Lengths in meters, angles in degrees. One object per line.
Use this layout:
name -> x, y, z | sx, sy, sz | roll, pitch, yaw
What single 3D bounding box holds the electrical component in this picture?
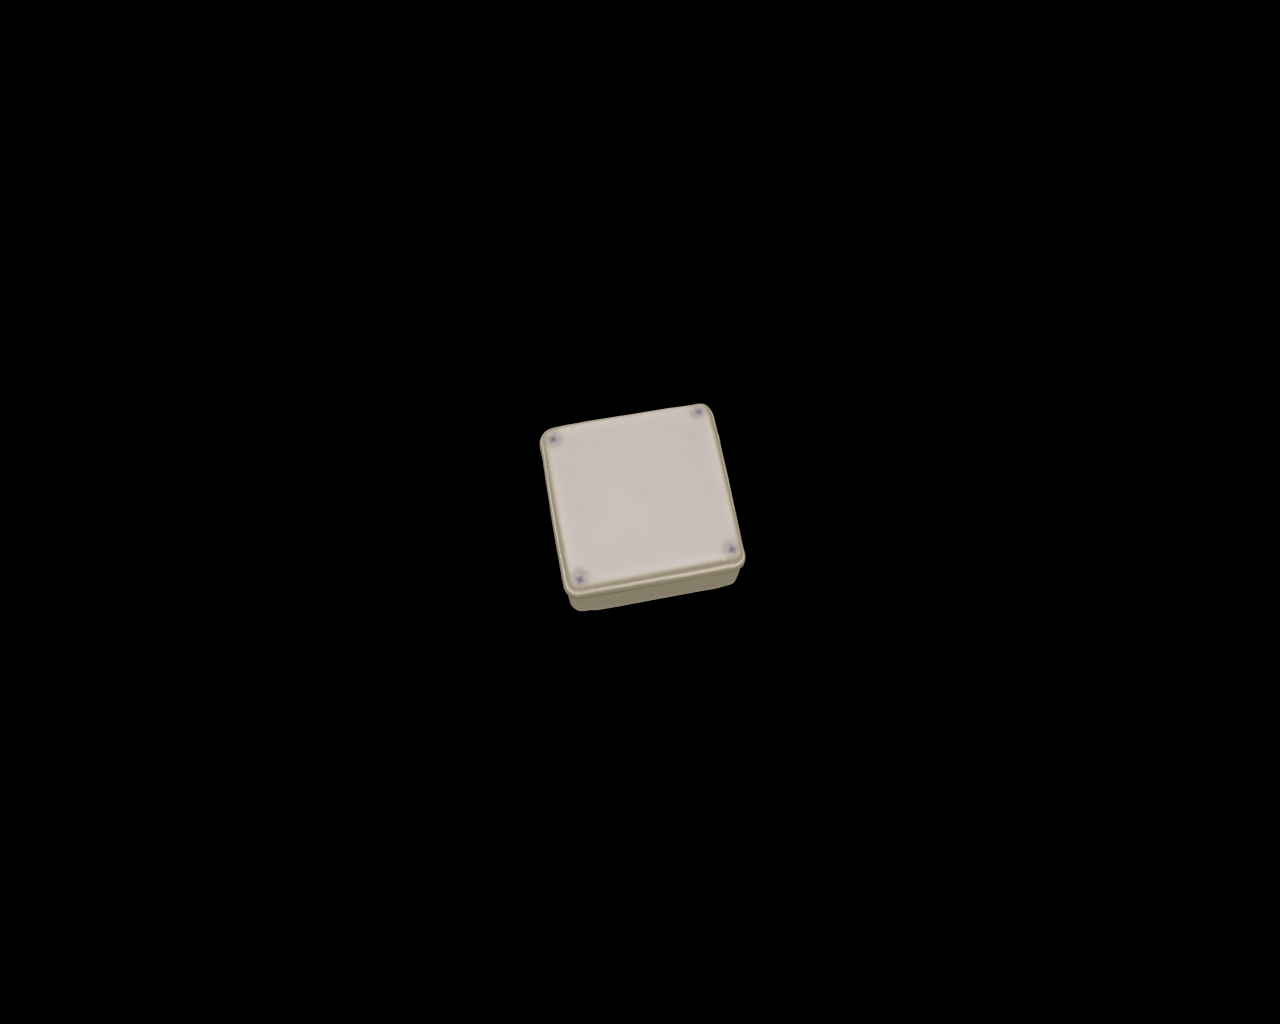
electrical component -> 0.001, -0.003, 0.650 | 0.109, 0.109, 0.056 | -10, -20, -3
